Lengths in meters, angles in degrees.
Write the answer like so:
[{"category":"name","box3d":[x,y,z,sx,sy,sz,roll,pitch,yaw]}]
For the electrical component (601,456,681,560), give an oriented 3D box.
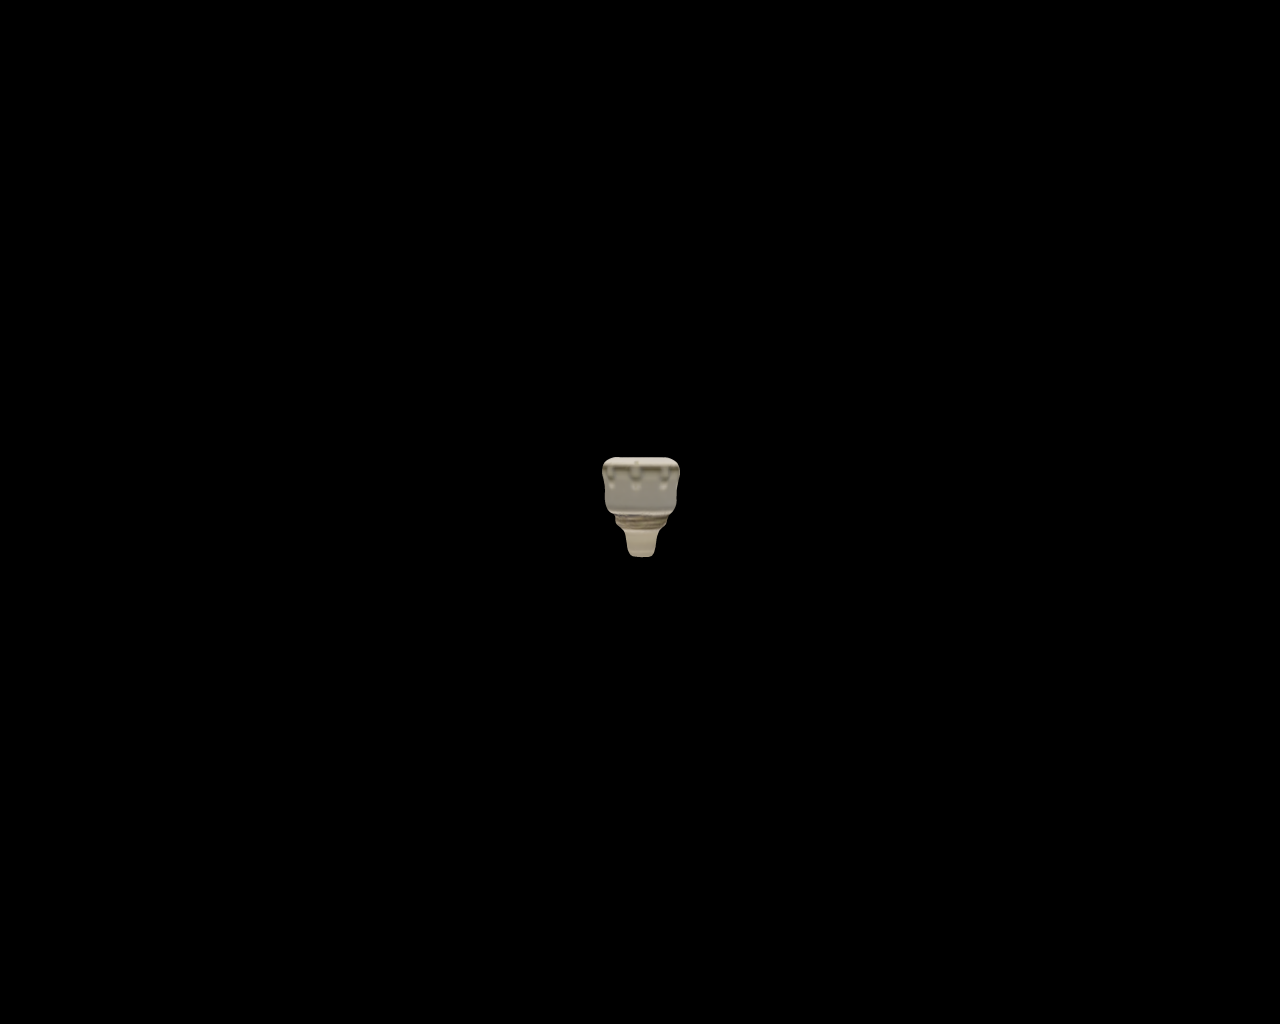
[{"category":"electrical component","box3d":[0.001,-0.003,0.650,0.048,0.062,0.048,0,4,0]}]
